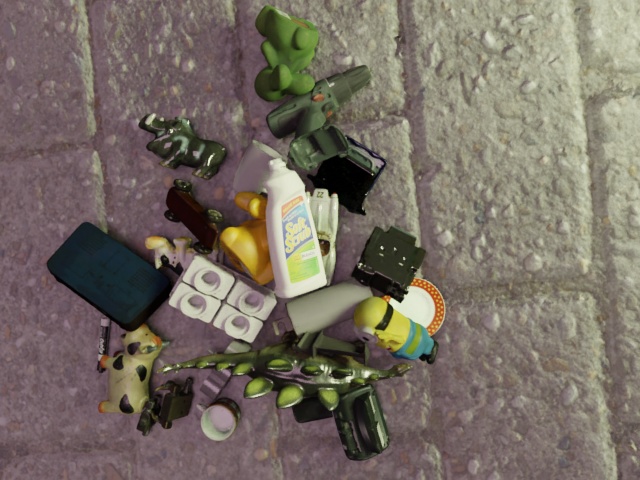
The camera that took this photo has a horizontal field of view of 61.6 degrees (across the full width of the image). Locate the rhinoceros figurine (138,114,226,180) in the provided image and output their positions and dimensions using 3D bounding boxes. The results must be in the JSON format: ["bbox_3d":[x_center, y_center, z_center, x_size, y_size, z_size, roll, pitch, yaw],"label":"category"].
[{"bbox_3d":[-0.290,-0.197,1.114,0.190,0.073,0.112,25,96,6],"label":"rhinoceros figurine"}]

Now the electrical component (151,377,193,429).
[{"bbox_3d":[-0.312,0.341,1.131,0.045,0.078,0.102,16,99,29],"label":"electrical component"}]

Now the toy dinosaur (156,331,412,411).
[{"bbox_3d":[-0.061,0.245,1.029,0.472,0.198,0.105,0,94,6],"label":"toy dinosaur"}]

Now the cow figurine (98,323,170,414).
[{"bbox_3d":[-0.392,0.270,1.134,0.127,0.085,0.194,4,89,13],"label":"cow figurine"}]

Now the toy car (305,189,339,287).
[{"bbox_3d":[-0.002,-0.003,1.074,0.074,0.056,0.201,5,107,7],"label":"toy car"}]

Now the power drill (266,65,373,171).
[{"bbox_3d":[0.005,-0.237,1.024,0.232,0.085,0.207,-22,47,15],"label":"power drill"}]

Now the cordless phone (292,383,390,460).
[{"bbox_3d":[0.037,0.376,1.092,0.184,0.088,0.146,-16,90,19],"label":"cordless phone"}]

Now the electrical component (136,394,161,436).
[{"bbox_3d":[-0.365,0.378,1.141,0.021,0.063,0.094,21,95,6],"label":"electrical component"}]

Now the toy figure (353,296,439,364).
[{"bbox_3d":[0.143,0.173,1.022,0.180,0.082,0.089,25,56,-19],"label":"toy figure"}]

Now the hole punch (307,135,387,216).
[{"bbox_3d":[0.060,-0.133,1.070,0.142,0.092,0.115,32,132,2],"label":"hole punch"}]

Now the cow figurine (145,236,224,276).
[{"bbox_3d":[-0.286,0.042,1.124,0.167,0.068,0.098,9,97,7],"label":"cow figurine"}]

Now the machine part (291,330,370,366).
[{"bbox_3d":[0.024,0.197,0.989,0.139,0.084,0.039,9,99,15],"label":"machine part"}]

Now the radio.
[{"bbox_3d":[-0.435,0.078,1.113,0.230,0.073,0.131,33,65,7],"label":"radio"}]

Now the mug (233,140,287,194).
[{"bbox_3d":[-0.120,-0.130,1.095,0.109,0.081,0.107,37,106,0],"label":"mug"}]

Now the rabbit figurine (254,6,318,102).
[{"bbox_3d":[-0.067,-0.343,1.059,0.159,0.121,0.170,55,128,41],"label":"rabbit figurine"}]

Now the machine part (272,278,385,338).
[{"bbox_3d":[0.022,0.131,1.066,0.243,0.079,0.079,-20,89,-1],"label":"machine part"}]

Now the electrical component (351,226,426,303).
[{"bbox_3d":[0.137,0.038,1.043,0.115,0.058,0.134,26,56,3],"label":"electrical component"}]

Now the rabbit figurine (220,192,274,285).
[{"bbox_3d":[-0.115,-0.024,1.073,0.173,0.122,0.162,-38,122,-16],"label":"rabbit figurine"}]

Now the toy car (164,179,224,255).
[{"bbox_3d":[-0.252,-0.048,1.083,0.202,0.053,0.089,37,112,38],"label":"toy car"}]
